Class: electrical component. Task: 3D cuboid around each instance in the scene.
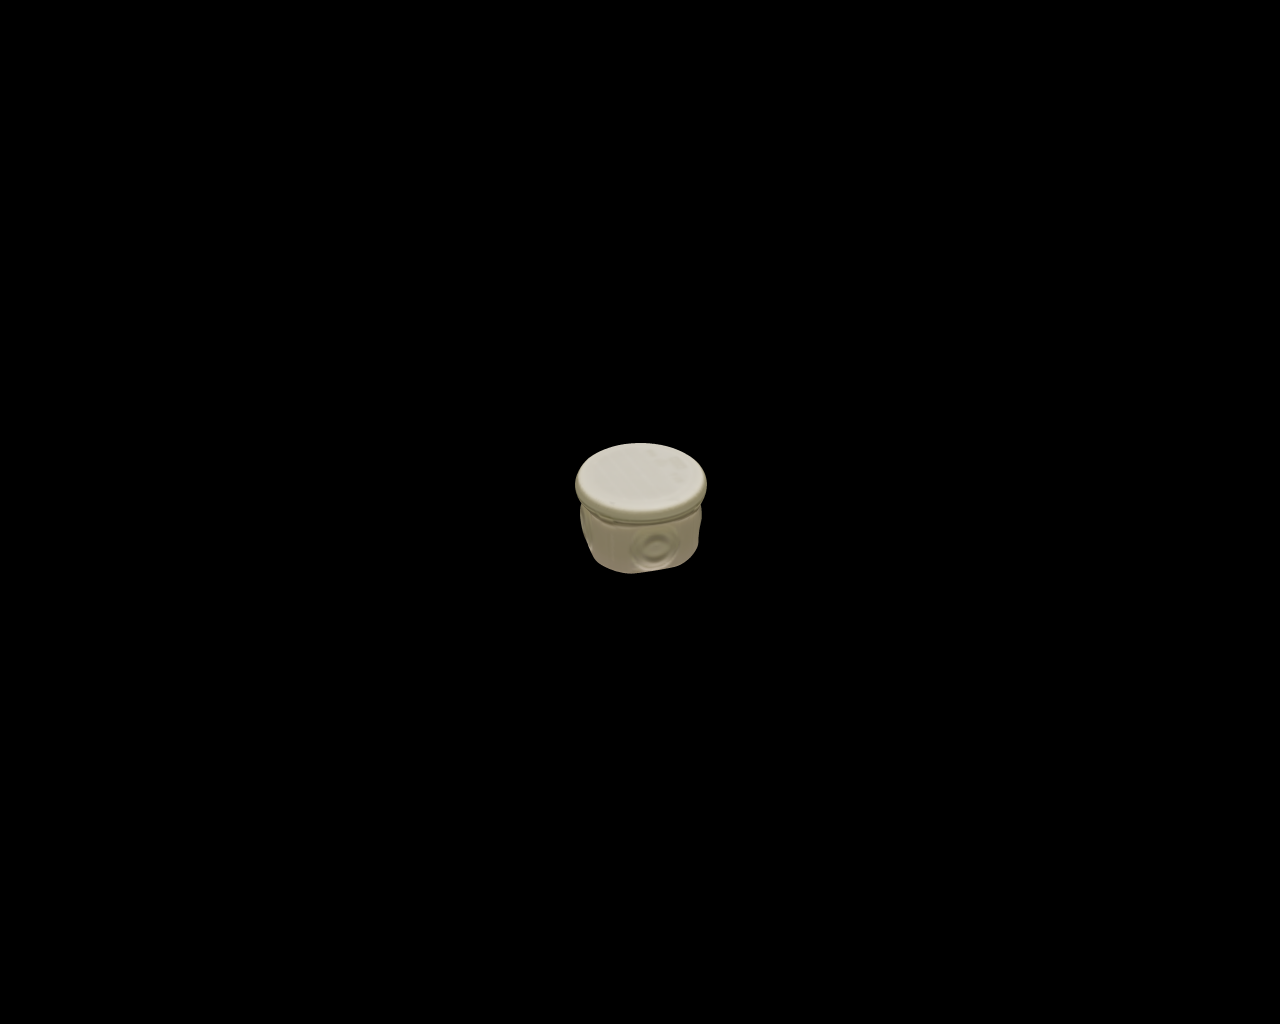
[{"bbox_3d":[0.001,-0.003,0.650,0.080,0.050,0.080,0,35,0],"label":"electrical component"}]
